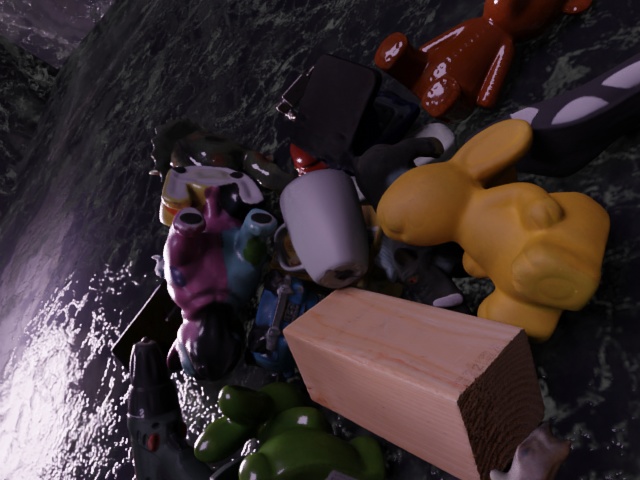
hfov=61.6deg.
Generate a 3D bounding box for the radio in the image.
[{"bbox_3d":[-0.168,0.088,0.742,0.073,0.131,0.229,45,105,12],"label":"radio"}]

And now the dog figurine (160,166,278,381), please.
[{"bbox_3d":[-0.125,0.046,0.604,0.192,0.108,0.219,-123,39,-52],"label":"dog figurine"}]

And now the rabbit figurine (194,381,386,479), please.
[{"bbox_3d":[-0.043,0.207,0.541,0.121,0.159,0.170,-65,22,10],"label":"rabbit figurine"}]

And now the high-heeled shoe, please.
[{"bbox_3d":[0.251,-0.135,0.472,0.249,0.086,0.145,9,70,46],"label":"high-heeled shoe"}]

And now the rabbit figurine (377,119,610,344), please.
[{"bbox_3d":[0.137,-0.021,0.441,0.173,0.121,0.162,19,70,15],"label":"rabbit figurine"}]

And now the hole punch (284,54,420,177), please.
[{"bbox_3d":[0.037,-0.136,0.617,0.142,0.092,0.115,37,107,40],"label":"hole punch"}]

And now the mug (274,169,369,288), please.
[{"bbox_3d":[-0.001,-0.002,0.552,0.109,0.080,0.107,-31,55,20],"label":"mug"}]

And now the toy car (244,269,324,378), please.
[{"bbox_3d":[-0.024,0.096,0.602,0.161,0.103,0.109,119,166,-69],"label":"toy car"}]

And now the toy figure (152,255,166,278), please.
[{"bbox_3d":[-0.219,0.019,0.909,0.154,0.057,0.064,-31,68,28],"label":"toy figure"}]

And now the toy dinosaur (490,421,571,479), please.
[{"bbox_3d":[0.052,0.329,0.358,0.199,0.105,0.471,25,98,49],"label":"toy dinosaur"}]

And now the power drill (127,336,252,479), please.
[{"bbox_3d":[-0.159,0.246,0.625,0.208,0.086,0.231,11,104,37],"label":"power drill"}]

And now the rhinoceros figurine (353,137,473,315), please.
[{"bbox_3d":[0.097,-0.009,0.519,0.190,0.112,0.073,66,153,7],"label":"rhinoceros figurine"}]

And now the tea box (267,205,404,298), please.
[{"bbox_3d":[0.023,0.015,0.634,0.170,0.068,0.098,4,70,50],"label":"tea box"}]

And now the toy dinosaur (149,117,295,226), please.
[{"bbox_3d":[-0.153,-0.101,0.774,0.131,0.192,0.405,-69,19,2],"label":"toy dinosaur"}]

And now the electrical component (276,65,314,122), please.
[{"bbox_3d":[-0.030,-0.239,0.881,0.102,0.045,0.078,-44,12,15],"label":"electrical component"}]

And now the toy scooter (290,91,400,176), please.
[{"bbox_3d":[0.032,-0.110,0.704,0.184,0.075,0.135,-17,56,36],"label":"toy scooter"}]

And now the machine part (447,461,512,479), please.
[{"bbox_3d":[0.133,0.221,0.407,0.084,0.039,0.139,-2,64,42],"label":"machine part"}]

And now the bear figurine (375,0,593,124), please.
[{"bbox_3d":[0.177,-0.221,0.574,0.196,0.132,0.120,-47,65,23],"label":"bear figurine"}]
